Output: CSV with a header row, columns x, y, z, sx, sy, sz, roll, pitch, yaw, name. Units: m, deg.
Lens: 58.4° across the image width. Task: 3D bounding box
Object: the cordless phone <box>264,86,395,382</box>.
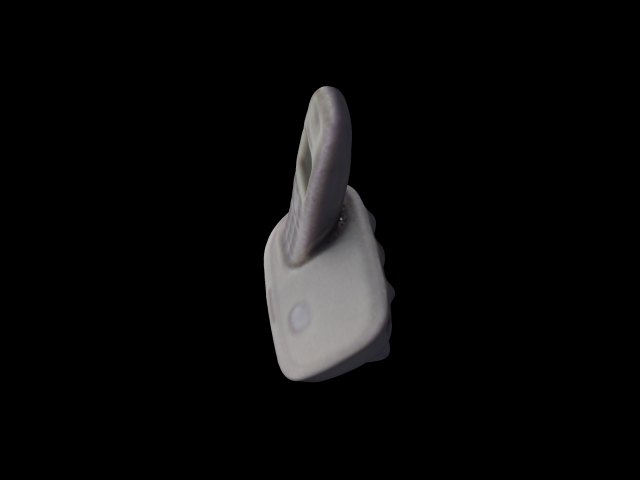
x,y,z,sx,sy,sz,roll,pitch,yaw,name
0.004,0.001,0.400,0.094,0.185,0.147,-10,53,-7,cordless phone
